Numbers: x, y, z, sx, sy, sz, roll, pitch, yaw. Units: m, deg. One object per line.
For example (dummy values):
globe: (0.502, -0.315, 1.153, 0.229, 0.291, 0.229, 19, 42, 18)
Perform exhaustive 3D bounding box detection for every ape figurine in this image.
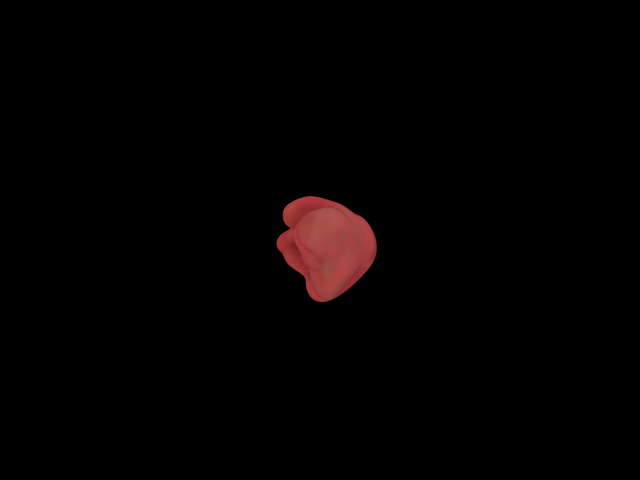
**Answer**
ape figurine: (0.004, 0.001, 0.400, 0.076, 0.092, 0.078, 0, 73, 0)
